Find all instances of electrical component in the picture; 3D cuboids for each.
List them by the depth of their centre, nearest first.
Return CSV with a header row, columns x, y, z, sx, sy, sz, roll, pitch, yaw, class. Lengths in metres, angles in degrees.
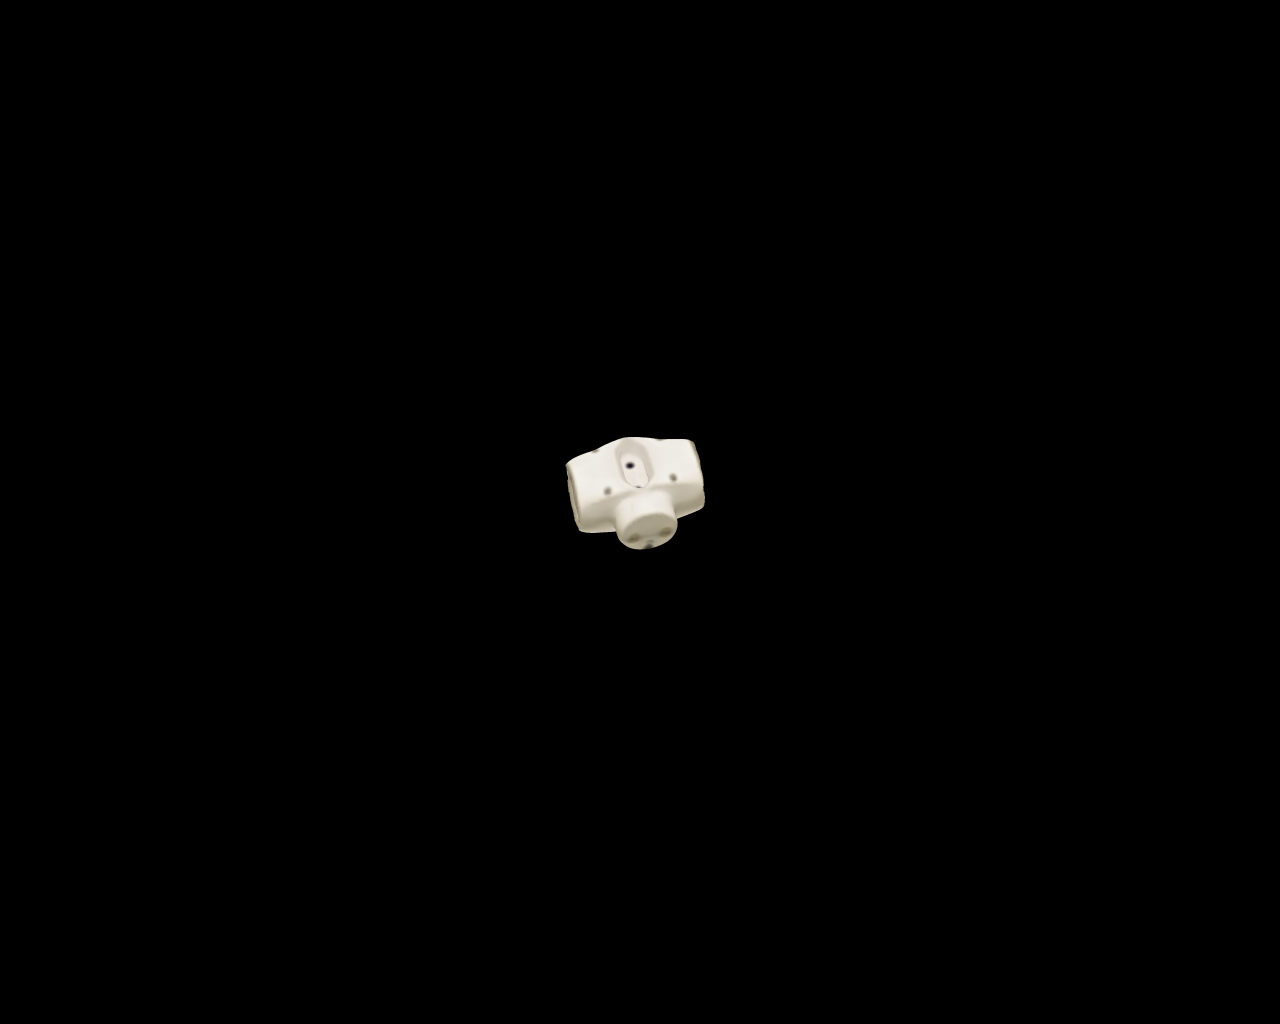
x,y,z,sx,sy,sz,roll,pitch,yaw,class
0.001,-0.003,0.650,0.077,0.079,0.043,-10,-36,-7,electrical component
